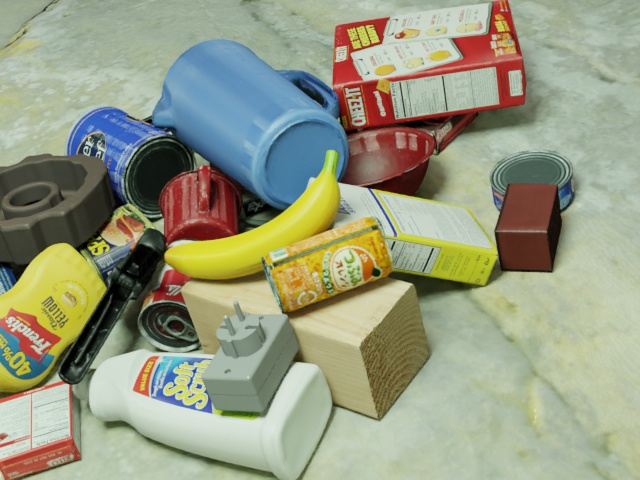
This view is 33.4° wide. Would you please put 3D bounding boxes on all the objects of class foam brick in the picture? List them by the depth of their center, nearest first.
[{"bbox_3d":[0.205,-0.012,1.044,0.051,0.053,0.078,0,40,22],"label":"foam brick"}]

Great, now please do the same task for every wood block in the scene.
[{"bbox_3d":[-0.014,0.076,0.981,0.206,0.091,0.090,14,45,36],"label":"wood block"}]

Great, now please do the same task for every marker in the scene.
[{"bbox_3d":[-0.070,-0.041,1.222,0.121,0.020,0.020,-20,36,-4],"label":"marker"}]

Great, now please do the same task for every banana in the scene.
[{"bbox_3d":[-0.054,-0.004,0.968,0.198,0.037,0.069,-29,50,16],"label":"banana"}]

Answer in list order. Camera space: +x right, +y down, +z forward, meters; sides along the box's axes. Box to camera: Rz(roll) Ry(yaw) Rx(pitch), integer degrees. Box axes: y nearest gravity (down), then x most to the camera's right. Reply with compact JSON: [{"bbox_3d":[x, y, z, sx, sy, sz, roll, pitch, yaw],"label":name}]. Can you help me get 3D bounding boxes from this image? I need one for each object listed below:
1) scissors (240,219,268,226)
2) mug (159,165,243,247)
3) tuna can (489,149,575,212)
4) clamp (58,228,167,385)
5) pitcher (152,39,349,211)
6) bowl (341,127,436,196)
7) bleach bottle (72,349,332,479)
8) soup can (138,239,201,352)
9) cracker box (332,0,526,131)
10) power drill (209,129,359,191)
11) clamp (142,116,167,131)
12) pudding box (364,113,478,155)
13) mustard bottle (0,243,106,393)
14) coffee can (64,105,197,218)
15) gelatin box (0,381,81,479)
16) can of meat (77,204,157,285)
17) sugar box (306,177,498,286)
[{"bbox_3d":[-0.007,0.001,1.140,0.202,0.016,0.096,-1,34,20],"label":"scissors"},{"bbox_3d":[-0.126,-0.025,1.146,0.093,0.117,0.081,4,39,-10],"label":"mug"},{"bbox_3d":[0.222,-0.058,1.114,0.086,0.034,0.086,-11,36,8],"label":"tuna can"},{"bbox_3d":[-0.193,0.048,1.043,0.164,0.036,0.210,-55,9,7],"label":"clamp"},{"bbox_3d":[-0.060,-0.125,1.134,0.149,0.144,0.243,-56,36,5],"label":"pitcher"},{"bbox_3d":[0.051,-0.068,1.164,0.162,0.055,0.162,-12,25,5],"label":"bowl"},{"bbox_3d":[-0.120,0.147,0.955,0.251,0.068,0.102,2,39,28],"label":"bleach bottle"},{"bbox_3d":[-0.139,0.055,1.079,0.068,0.068,0.102,-7,36,13],"label":"soup can"},{"bbox_3d":[0.126,-0.206,1.253,0.214,0.072,0.164,-8,35,8],"label":"cracker box"},{"bbox_3d":[-0.052,-0.138,1.311,0.184,0.057,0.187,-16,35,1],"label":"power drill"},{"bbox_3d":[-0.164,-0.171,1.418,0.120,0.039,0.171,20,50,39],"label":"clamp"},{"bbox_3d":[0.119,-0.151,1.275,0.114,0.039,0.089,18,48,38],"label":"pudding box"},{"bbox_3d":[-0.300,0.095,1.067,0.058,0.096,0.191,-7,31,50],"label":"mustard bottle"},{"bbox_3d":[-0.230,-0.096,1.289,0.102,0.103,0.140,-36,40,-25],"label":"coffee can"},{"bbox_3d":[-0.263,0.177,0.998,0.073,0.030,0.089,-17,36,-3],"label":"gelatin box"},{"bbox_3d":[-0.225,0.010,1.186,0.083,0.057,0.102,-28,37,-19],"label":"can of meat"},{"bbox_3d":[0.075,-0.007,1.025,0.176,0.048,0.093,8,29,-20],"label":"sugar box"}]
